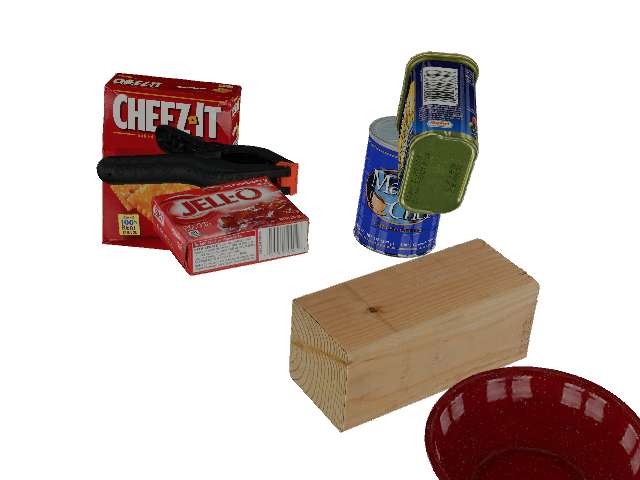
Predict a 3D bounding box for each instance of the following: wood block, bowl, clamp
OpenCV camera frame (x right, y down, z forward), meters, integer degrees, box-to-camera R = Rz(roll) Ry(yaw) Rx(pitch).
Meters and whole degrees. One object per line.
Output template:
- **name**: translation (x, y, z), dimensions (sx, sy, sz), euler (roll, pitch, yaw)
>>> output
- **wood block**: translation (0.084, 0.079, 0.956), dimensions (0.205, 0.090, 0.091), euler (-17, 37, -27)
- **bowl**: translation (0.155, 0.163, 0.769), dimensions (0.162, 0.055, 0.162), euler (-1, 35, 0)
- **clamp**: translation (-0.106, -0.064, 0.937), dimensions (0.172, 0.039, 0.120), euler (12, 32, 26)

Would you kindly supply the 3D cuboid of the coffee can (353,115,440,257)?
- **coffee can**: translation (0.099, -0.065, 1.276), dimensions (0.102, 0.140, 0.103), euler (6, 28, -3)

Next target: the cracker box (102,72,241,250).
- **cracker box**: translation (-0.191, -0.094, 1.357), dimensions (0.164, 0.214, 0.072), euler (6, 22, 2)

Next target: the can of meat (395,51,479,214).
- **can of meat**: translation (0.091, -0.081, 0.834), dimensions (0.057, 0.084, 0.102), euler (5, -35, -1)

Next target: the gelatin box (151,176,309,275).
- **gelatin box**: translation (-0.062, -0.012, 0.725), dimensions (0.089, 0.030, 0.073), euler (-11, 30, -23)
